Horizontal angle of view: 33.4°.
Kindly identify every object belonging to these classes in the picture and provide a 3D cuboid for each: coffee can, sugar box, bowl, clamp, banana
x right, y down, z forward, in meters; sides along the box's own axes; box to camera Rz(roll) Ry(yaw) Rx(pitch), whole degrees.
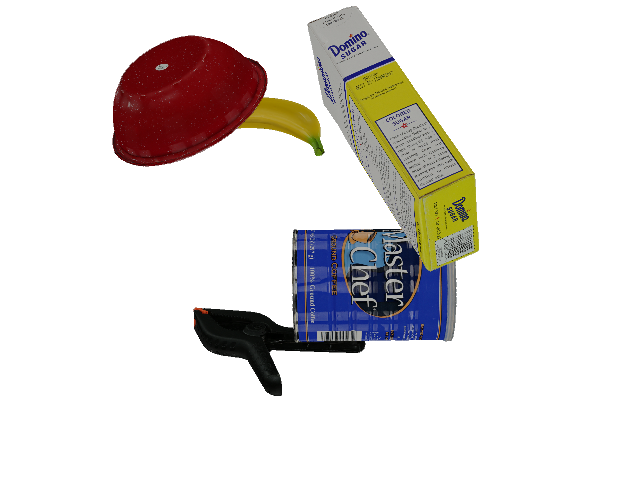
[{"bbox_3d":[0.046,0.040,0.957,0.140,0.103,0.103,-1,0,1],"label":"coffee can"},{"bbox_3d":[0.050,-0.073,0.738,0.048,0.176,0.093,-23,-33,-5],"label":"sugar box"},{"bbox_3d":[-0.134,-0.141,0.992,0.162,0.055,0.162,-17,38,14],"label":"bowl"},{"bbox_3d":[-0.075,0.121,1.244,0.210,0.036,0.164,13,21,29],"label":"clamp"},{"bbox_3d":[-0.081,-0.141,1.251,0.198,0.037,0.069,8,41,18],"label":"banana"}]
